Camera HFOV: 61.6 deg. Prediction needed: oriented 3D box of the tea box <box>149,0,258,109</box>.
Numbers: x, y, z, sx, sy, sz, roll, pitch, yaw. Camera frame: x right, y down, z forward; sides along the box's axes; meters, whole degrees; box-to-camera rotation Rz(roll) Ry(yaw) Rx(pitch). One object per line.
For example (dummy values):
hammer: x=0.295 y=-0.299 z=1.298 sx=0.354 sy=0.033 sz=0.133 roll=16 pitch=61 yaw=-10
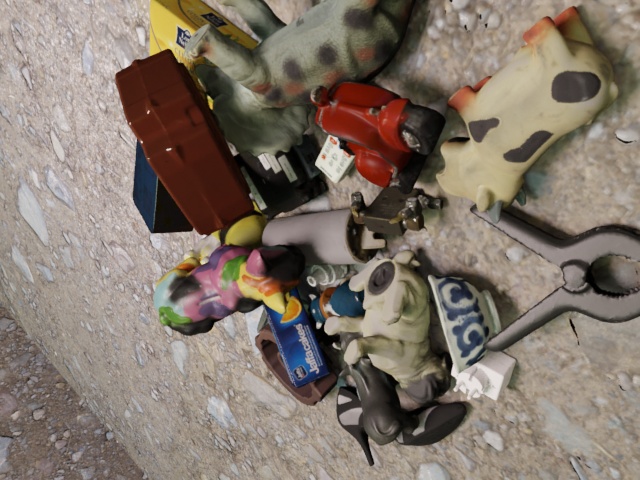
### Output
tea box: x=-0.165 y=-0.265 z=0.763 sx=0.170 sy=0.068 sz=0.098 roll=40 pitch=140 yaw=20

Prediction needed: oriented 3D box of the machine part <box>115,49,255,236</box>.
machine part: x=-0.166 y=-0.122 z=0.685 sx=0.201 sy=0.087 sz=0.201 roll=60 pitch=177 yaw=44

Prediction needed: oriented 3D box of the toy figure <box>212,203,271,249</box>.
toy figure: x=-0.160 y=-0.034 z=0.904 sx=0.180 sy=0.089 sz=0.082 roll=31 pitch=143 yaw=24

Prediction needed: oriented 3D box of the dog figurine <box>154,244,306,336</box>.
dog figurine: x=-0.122 y=0.065 z=0.739 sx=0.219 sy=0.191 sz=0.108 roll=-7 pitch=108 yaw=64

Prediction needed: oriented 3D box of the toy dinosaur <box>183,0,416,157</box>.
toy dinosaur: x=0.005 y=-0.214 z=0.575 sx=0.405 sy=0.131 sz=0.192 roll=-17 pitch=142 yaw=28

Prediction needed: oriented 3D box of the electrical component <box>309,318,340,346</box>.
electrical component: x=0.008 y=0.146 z=0.910 sx=0.063 sy=0.021 sz=0.094 roll=56 pitch=146 yaw=0

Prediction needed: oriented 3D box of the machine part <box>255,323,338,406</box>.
machine part: x=-0.044 y=0.218 z=0.974 sx=0.180 sy=0.056 sz=0.179 roll=36 pitch=146 yaw=29

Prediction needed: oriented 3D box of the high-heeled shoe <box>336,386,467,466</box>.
high-heeled shoe: x=0.121 y=0.263 z=0.865 sx=0.248 sy=0.086 sz=0.145 roll=-42 pitch=51 yaw=33

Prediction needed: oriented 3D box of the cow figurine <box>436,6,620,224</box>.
cow figurine: x=0.185 y=-0.102 z=0.508 sx=0.127 sy=0.085 sz=0.195 roll=58 pitch=141 yaw=8

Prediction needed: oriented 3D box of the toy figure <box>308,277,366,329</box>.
toy figure: x=0.033 y=0.099 z=0.824 sx=0.058 sy=0.064 sz=0.154 roll=25 pitch=153 yaw=-21

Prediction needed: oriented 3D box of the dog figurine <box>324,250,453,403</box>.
dog figurine: x=0.128 y=0.120 z=0.727 sx=0.172 sy=0.190 sz=0.121 roll=-52 pitch=29 yaw=17

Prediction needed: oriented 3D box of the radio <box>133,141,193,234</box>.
radio: x=-0.250 y=-0.136 z=0.878 sx=0.131 sy=0.073 sz=0.229 roll=42 pitch=126 yaw=47

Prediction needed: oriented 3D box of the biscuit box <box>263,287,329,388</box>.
biscuit box: x=-0.050 y=0.134 z=0.874 sx=0.059 sy=0.063 sz=0.202 roll=110 pitch=139 yaw=-76

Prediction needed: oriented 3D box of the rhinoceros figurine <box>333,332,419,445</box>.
rhinoceros figurine: x=0.075 y=0.212 z=0.804 sx=0.073 sy=0.112 sz=0.190 roll=-37 pitch=46 yaw=23

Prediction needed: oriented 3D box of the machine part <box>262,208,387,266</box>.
machine part: x=-0.002 y=-0.002 z=0.767 sx=0.243 sy=0.079 sz=0.079 roll=-4 pitch=113 yaw=45

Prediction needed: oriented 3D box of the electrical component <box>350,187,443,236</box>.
electrical component: x=0.086 y=-0.038 z=0.649 sx=0.102 sy=0.078 sz=0.045 roll=16 pitch=145 yaw=42

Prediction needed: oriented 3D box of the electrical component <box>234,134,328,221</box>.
electrical component: x=-0.054 y=-0.099 z=0.774 sx=0.134 sy=0.058 sz=0.114 roll=-17 pitch=105 yaw=50

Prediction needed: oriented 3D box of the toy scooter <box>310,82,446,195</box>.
toy scooter: x=0.054 y=-0.114 z=0.574 sx=0.135 sy=0.075 sz=0.184 roll=23 pitch=172 yaw=6

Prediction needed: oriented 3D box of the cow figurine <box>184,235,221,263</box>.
cow figurine: x=-0.170 y=0.057 z=0.991 sx=0.068 sy=0.098 sz=0.167 roll=16 pitch=146 yaw=34
